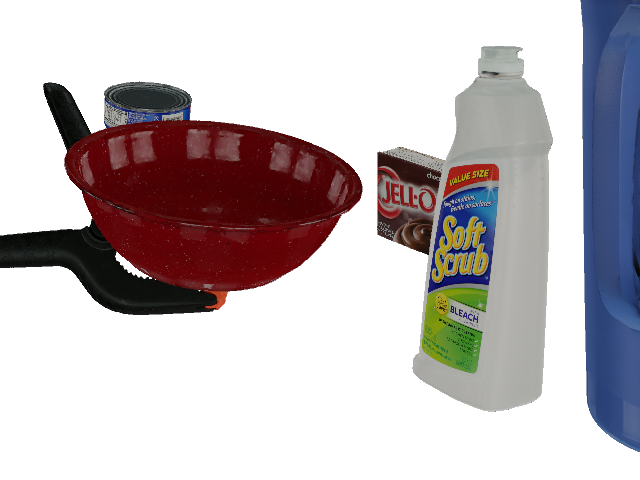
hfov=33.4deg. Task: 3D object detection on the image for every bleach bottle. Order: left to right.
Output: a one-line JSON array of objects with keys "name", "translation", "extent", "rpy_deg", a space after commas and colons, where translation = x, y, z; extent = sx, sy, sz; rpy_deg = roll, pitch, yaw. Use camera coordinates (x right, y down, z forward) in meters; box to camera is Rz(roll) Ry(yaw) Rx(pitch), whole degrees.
[{"name": "bleach bottle", "translation": [0.118, -0.012, 0.762], "extent": [0.067, 0.251, 0.103], "rpy_deg": [-9, 18, -31]}]

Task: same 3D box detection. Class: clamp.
[{"name": "clamp", "translation": [-0.158, -0.017, 0.783], "extent": [0.210, 0.164, 0.036], "rpy_deg": [23, -20, -1]}]

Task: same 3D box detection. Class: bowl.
[{"name": "bowl", "translation": [-0.060, -0.016, 0.590], "extent": [0.162, 0.055, 0.162], "rpy_deg": [7, 23, -3]}]

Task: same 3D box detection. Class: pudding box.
[{"name": "pudding box", "translation": [0.104, -0.037, 1.057], "extent": [0.039, 0.090, 0.114], "rpy_deg": [-20, 28, -37]}]

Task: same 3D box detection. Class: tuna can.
[{"name": "tuna can", "translation": [-0.171, -0.128, 1.057], "extent": [0.086, 0.034, 0.086], "rpy_deg": [6, 25, -3]}]

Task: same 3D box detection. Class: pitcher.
[{"name": "pitcher", "translation": [0.186, -0.012, 0.528], "extent": [0.149, 0.243, 0.145], "rpy_deg": [-4, 19, -4]}]
